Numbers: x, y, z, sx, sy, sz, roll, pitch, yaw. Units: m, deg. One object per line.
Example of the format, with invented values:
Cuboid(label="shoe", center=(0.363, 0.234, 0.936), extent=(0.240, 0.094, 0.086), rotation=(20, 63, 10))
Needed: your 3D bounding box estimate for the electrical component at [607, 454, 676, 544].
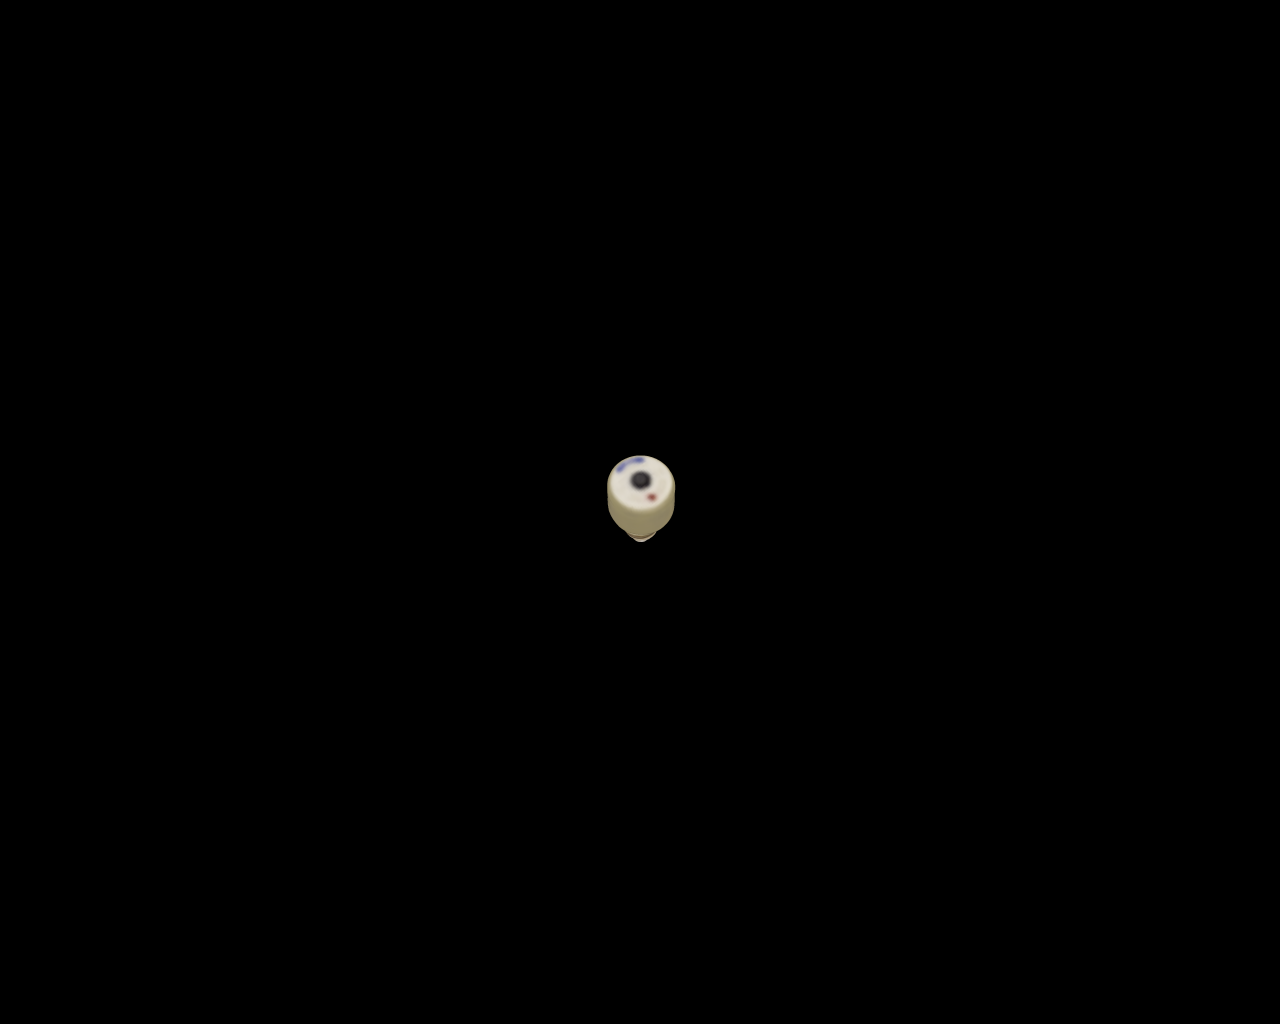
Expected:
Cuboid(label="electrical component", center=(0.001, -0.003, 0.650), extent=(0.040, 0.040, 0.078), rotation=(0, -27, 0))
